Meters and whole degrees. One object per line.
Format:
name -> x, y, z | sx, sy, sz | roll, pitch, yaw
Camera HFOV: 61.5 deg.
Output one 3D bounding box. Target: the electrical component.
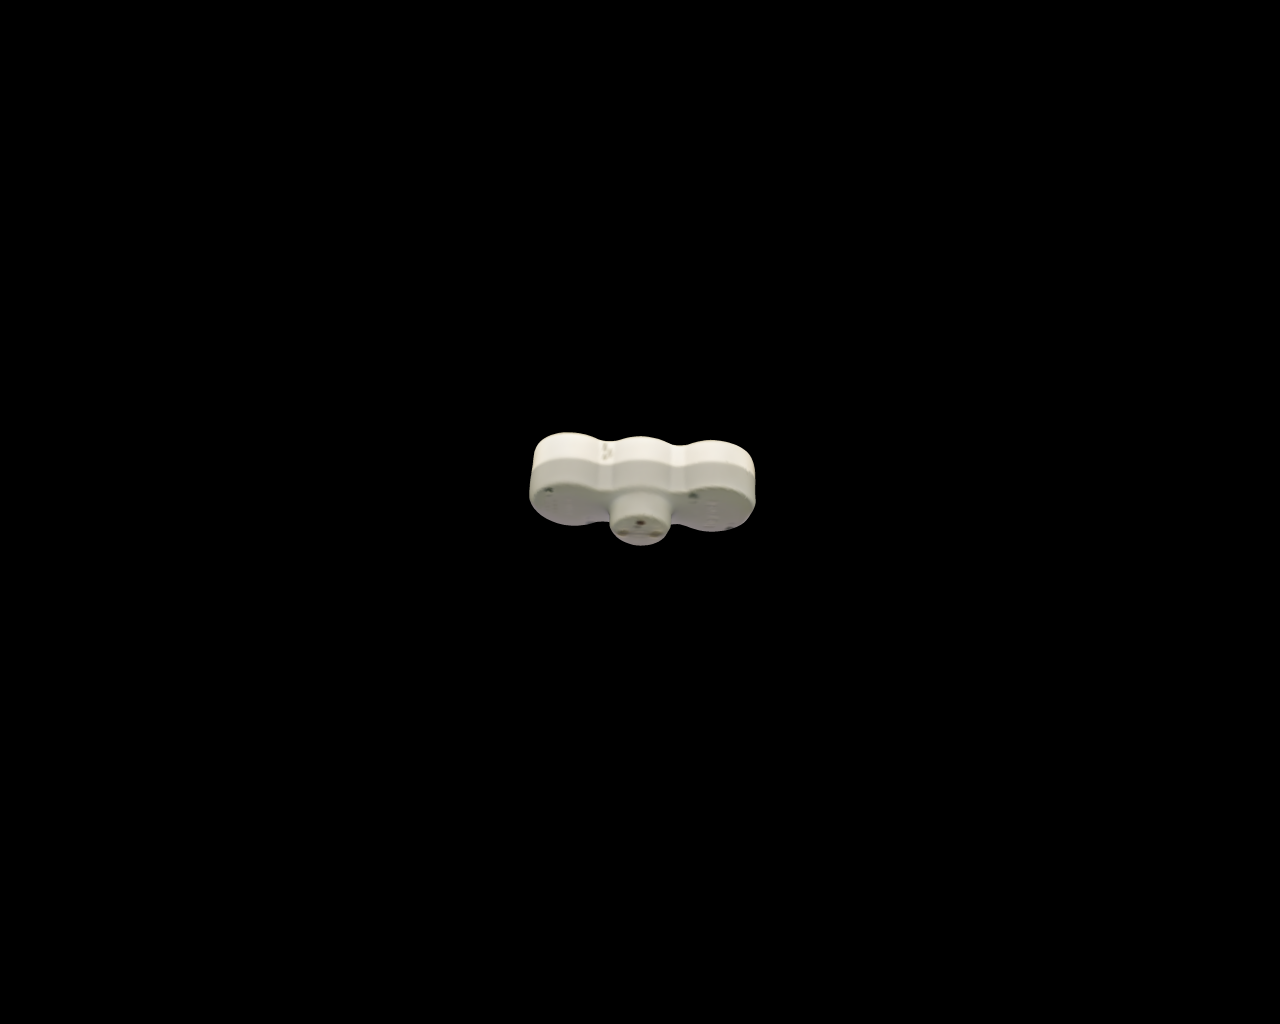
electrical component -> 0.001, -0.003, 0.650 | 0.138, 0.074, 0.052 | 3, -34, 2
